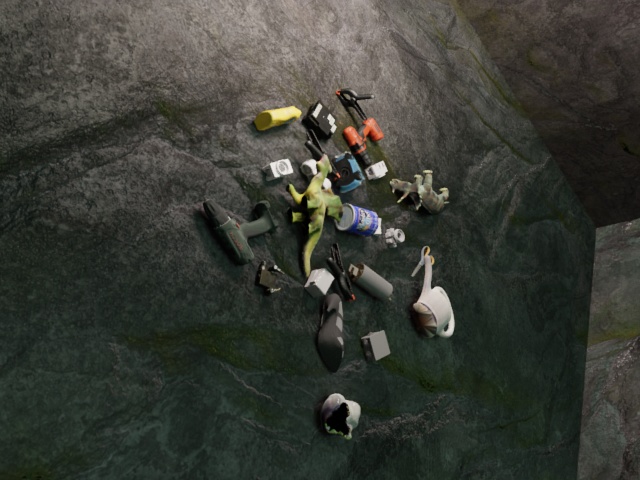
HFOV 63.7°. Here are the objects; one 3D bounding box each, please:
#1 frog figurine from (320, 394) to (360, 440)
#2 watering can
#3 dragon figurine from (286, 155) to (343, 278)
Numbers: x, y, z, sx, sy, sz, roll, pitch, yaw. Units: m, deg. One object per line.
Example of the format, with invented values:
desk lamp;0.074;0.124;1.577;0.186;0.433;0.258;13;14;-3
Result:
frog figurine;0.066;0.561;1.660;0.138;0.122;0.159;65;8;6
watering can;0.457;0.255;2.131;0.227;0.103;0.347;-25;94;-46
dragon figurine;0.006;-0.091;1.811;0.244;0.122;0.408;-11;100;-44
